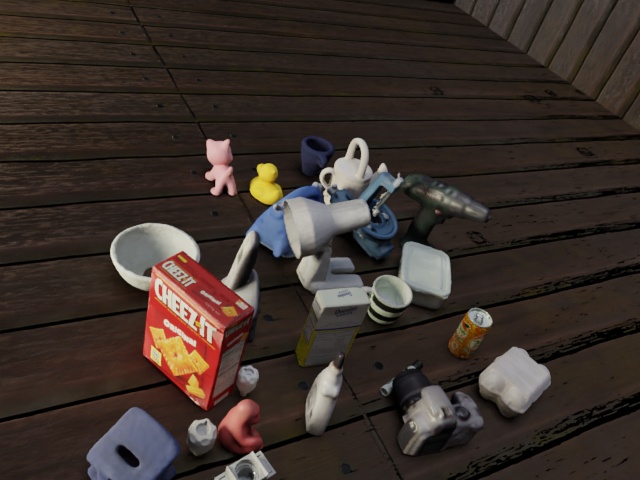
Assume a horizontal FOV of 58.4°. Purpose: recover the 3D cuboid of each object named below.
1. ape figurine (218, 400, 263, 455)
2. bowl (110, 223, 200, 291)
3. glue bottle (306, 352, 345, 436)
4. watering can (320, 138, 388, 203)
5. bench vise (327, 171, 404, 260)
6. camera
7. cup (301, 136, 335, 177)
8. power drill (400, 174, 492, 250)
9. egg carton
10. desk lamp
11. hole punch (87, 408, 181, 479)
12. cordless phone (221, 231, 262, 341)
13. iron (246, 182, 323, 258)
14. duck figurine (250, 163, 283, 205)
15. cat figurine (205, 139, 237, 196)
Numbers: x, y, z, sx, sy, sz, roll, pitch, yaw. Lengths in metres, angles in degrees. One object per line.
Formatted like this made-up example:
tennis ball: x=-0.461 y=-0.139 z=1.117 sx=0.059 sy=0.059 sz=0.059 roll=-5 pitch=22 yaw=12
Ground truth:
ape figurine: x=-0.118 y=0.286 z=0.895 sx=0.076 sy=0.092 sz=0.077 roll=9 pitch=39 yaw=-12
bowl: x=-0.321 y=0.046 z=1.118 sx=0.167 sy=0.075 sz=0.167 roll=12 pitch=38 yaw=-9
glue bottle: x=0.013 y=0.242 z=0.936 sx=0.037 sy=0.173 sz=0.078 roll=11 pitch=38 yaw=-9
watering can: x=0.088 y=-0.170 z=1.456 sx=0.173 sy=0.194 sz=0.100 roll=-17 pitch=50 yaw=-37
bench vise: x=0.100 y=-0.080 z=1.329 sx=0.207 sy=0.220 sz=0.122 roll=26 pitch=38 yaw=9
camera: x=0.198 y=0.291 z=1.012 sx=0.143 sy=0.101 sz=0.136 roll=-1 pitch=42 yaw=-24
cup: x=-0.010 y=-0.212 z=1.548 sx=0.092 sy=0.095 sz=0.117 roll=0 pitch=41 yaw=-22
power drill: x=0.279 y=-0.047 z=1.373 sx=0.229 sy=0.208 sz=0.076 roll=39 pitch=42 yaw=24
egg carton: x=0.384 y=0.278 z=1.131 sx=0.107 sy=0.069 sz=0.151 roll=40 pitch=43 yaw=26
desk lamp: x=0.011 y=0.004 z=1.194 sx=0.204 sy=0.213 sz=0.117 roll=-2 pitch=42 yaw=-24
hole punch: x=-0.261 y=0.310 z=0.806 sx=0.108 sy=0.091 sz=0.101 roll=34 pitch=40 yaw=19
cordless phone: x=-0.147 y=0.085 z=1.053 sx=0.094 sy=0.185 sz=0.147 roll=7 pitch=39 yaw=-15
iron: x=-0.051 y=-0.068 z=1.316 sx=0.118 sy=0.141 sz=0.259 roll=31 pitch=39 yaw=16
duck figurine: x=-0.128 y=-0.146 z=1.426 sx=0.078 sy=0.086 sz=0.104 roll=-16 pitch=49 yaw=-36
cat figurine: x=-0.240 y=-0.189 z=1.406 sx=0.067 sy=0.118 sz=0.127 roll=-6 pitch=44 yaw=-28
